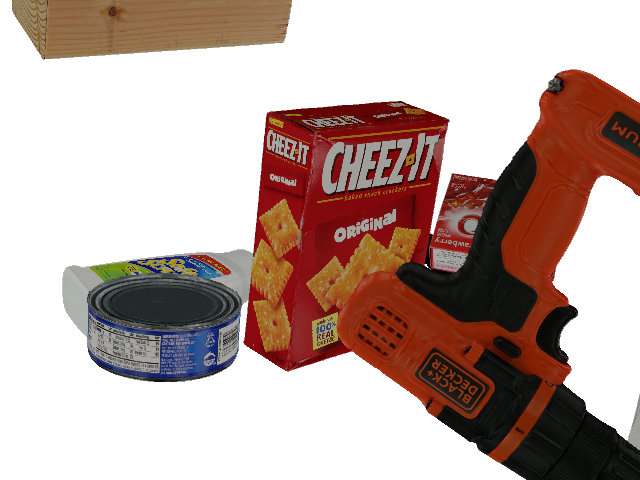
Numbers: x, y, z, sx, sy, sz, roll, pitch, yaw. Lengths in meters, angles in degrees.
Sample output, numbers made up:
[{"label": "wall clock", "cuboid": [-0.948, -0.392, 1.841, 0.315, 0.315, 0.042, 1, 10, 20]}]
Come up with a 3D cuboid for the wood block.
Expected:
[{"label": "wood block", "cuboid": [-0.131, -0.210, 0.853, 0.205, 0.091, 0.090, -10, 41, -29]}]

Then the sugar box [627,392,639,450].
[{"label": "sugar box", "cuboid": [0.314, 0.165, 0.774, 0.176, 0.093, 0.048, 16, 28, 24]}]

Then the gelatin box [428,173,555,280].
[{"label": "gelatin box", "cuboid": [0.129, -0.008, 0.769, 0.089, 0.073, 0.030, 10, -37, 15]}]

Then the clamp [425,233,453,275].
[{"label": "clamp", "cuboid": [0.074, 0.002, 1.197, 0.164, 0.036, 0.210, -16, 51, -35]}]

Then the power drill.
[{"label": "power drill", "cuboid": [0.126, 0.026, 0.526, 0.184, 0.188, 0.057, 34, 11, 5]}]

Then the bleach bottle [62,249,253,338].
[{"label": "bleach bottle", "cuboid": [-0.167, 0.051, 1.255, 0.250, 0.068, 0.103, -13, 33, -33]}]

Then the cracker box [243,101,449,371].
[{"label": "cracker box", "cuboid": [0.024, -0.007, 0.939, 0.163, 0.214, 0.072, -11, 28, -41]}]

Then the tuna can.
[{"label": "tuna can", "cuboid": [-0.087, 0.048, 0.598, 0.086, 0.034, 0.086, 4, 17, -1]}]
